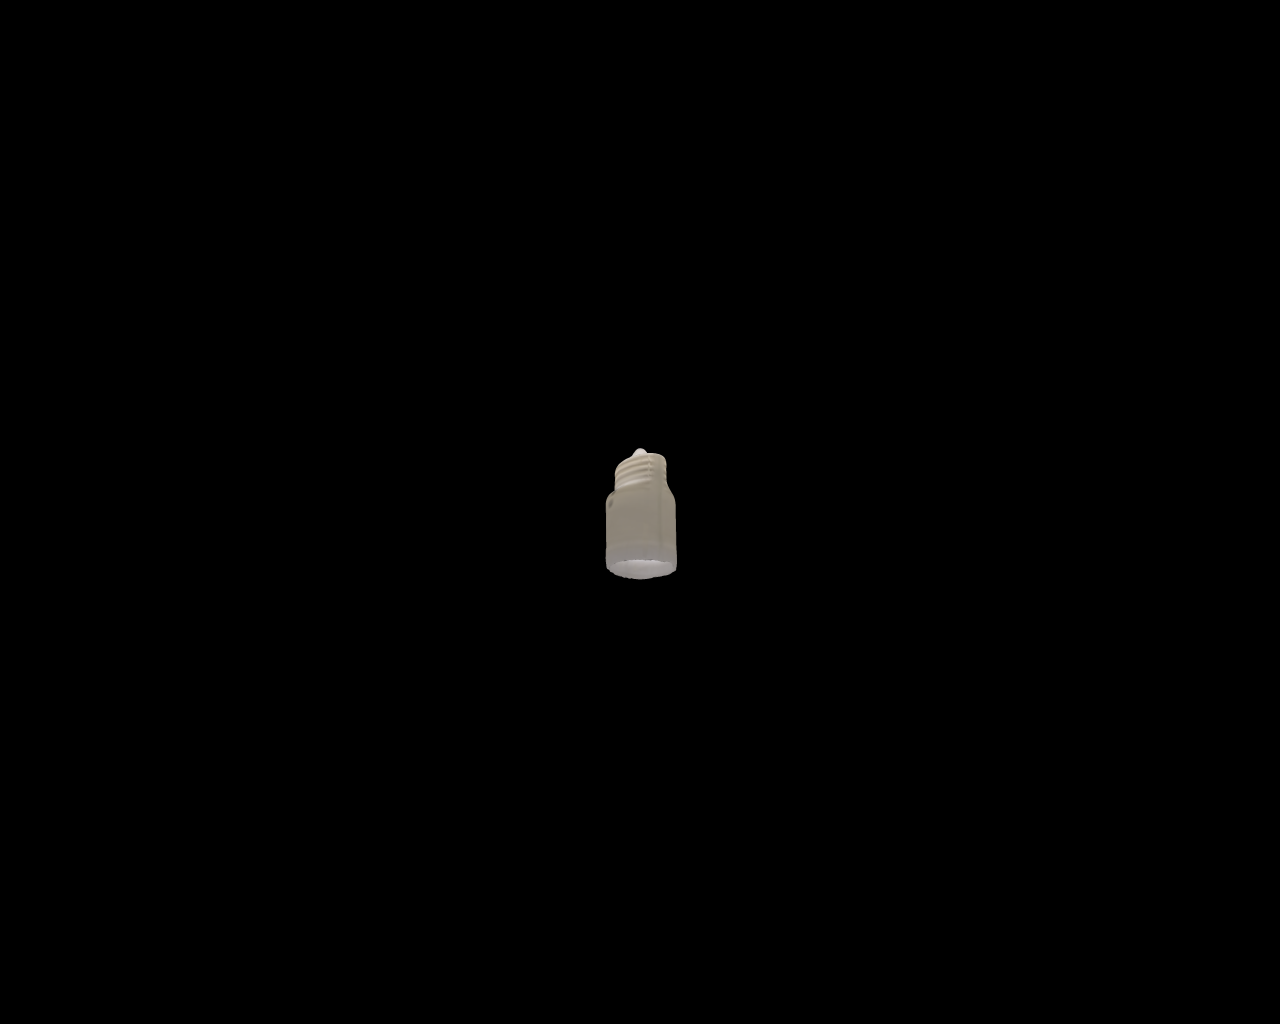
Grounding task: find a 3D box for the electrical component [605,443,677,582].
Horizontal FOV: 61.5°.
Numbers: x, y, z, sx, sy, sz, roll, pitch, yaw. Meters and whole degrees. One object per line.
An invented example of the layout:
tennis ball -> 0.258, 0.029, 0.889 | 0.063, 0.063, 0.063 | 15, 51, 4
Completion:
electrical component -> 0.001, -0.003, 0.650 | 0.043, 0.081, 0.043 | 0, -19, 0
